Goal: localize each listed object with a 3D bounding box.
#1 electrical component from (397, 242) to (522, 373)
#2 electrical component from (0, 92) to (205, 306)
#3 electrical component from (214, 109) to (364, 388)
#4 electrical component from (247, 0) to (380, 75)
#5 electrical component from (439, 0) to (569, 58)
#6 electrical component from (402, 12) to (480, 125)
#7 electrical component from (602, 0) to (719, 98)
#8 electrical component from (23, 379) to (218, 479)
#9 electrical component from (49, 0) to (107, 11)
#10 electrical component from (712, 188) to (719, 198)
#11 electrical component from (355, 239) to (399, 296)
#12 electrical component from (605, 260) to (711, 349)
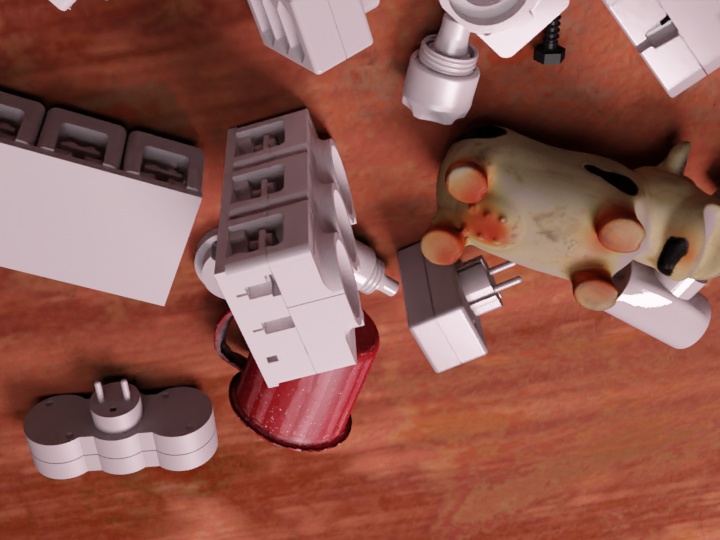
[{"bbox_3d":[0.071,0.014,0.720,0.076,0.083,0.047,-23,126,12],"label":"electrical component"},{"bbox_3d":[-0.180,-0.047,0.665,0.150,0.061,0.089,15,125,-16],"label":"electrical component"},{"bbox_3d":[-0.038,-0.018,0.644,0.062,0.150,0.089,-15,127,8],"label":"electrical component"},{"bbox_3d":[-0.015,-0.154,0.600,0.077,0.066,0.047,-33,129,-16],"label":"electrical component"},{"bbox_3d":[0.101,-0.198,0.572,0.089,0.061,0.150,36,117,-28],"label":"electrical component"},{"bbox_3d":[0.051,-0.122,0.639,0.043,0.043,0.062,7,126,-10],"label":"electrical component"},{"bbox_3d":[0.177,-0.155,0.617,0.059,0.053,0.095,-34,123,20],"label":"electrical component"},{"bbox_3d":[-0.178,0.108,0.791,0.138,0.052,0.073,-4,128,-2],"label":"electrical component"},{"bbox_3d":[-0.154,-0.178,0.579,0.064,0.042,0.081,-35,122,23],"label":"electrical component"},{"bbox_3d":[0.286,-0.022,0.702,0.048,0.099,0.100,-45,120,11],"label":"electrical component"},{"bbox_3d":[0.000,0.000,0.735,0.061,0.035,0.035,29,120,-26],"label":"electrical component"},{"bbox_3d":[0.216,0.010,0.754,0.077,0.043,0.079,26,122,-22],"label":"electrical component"}]
